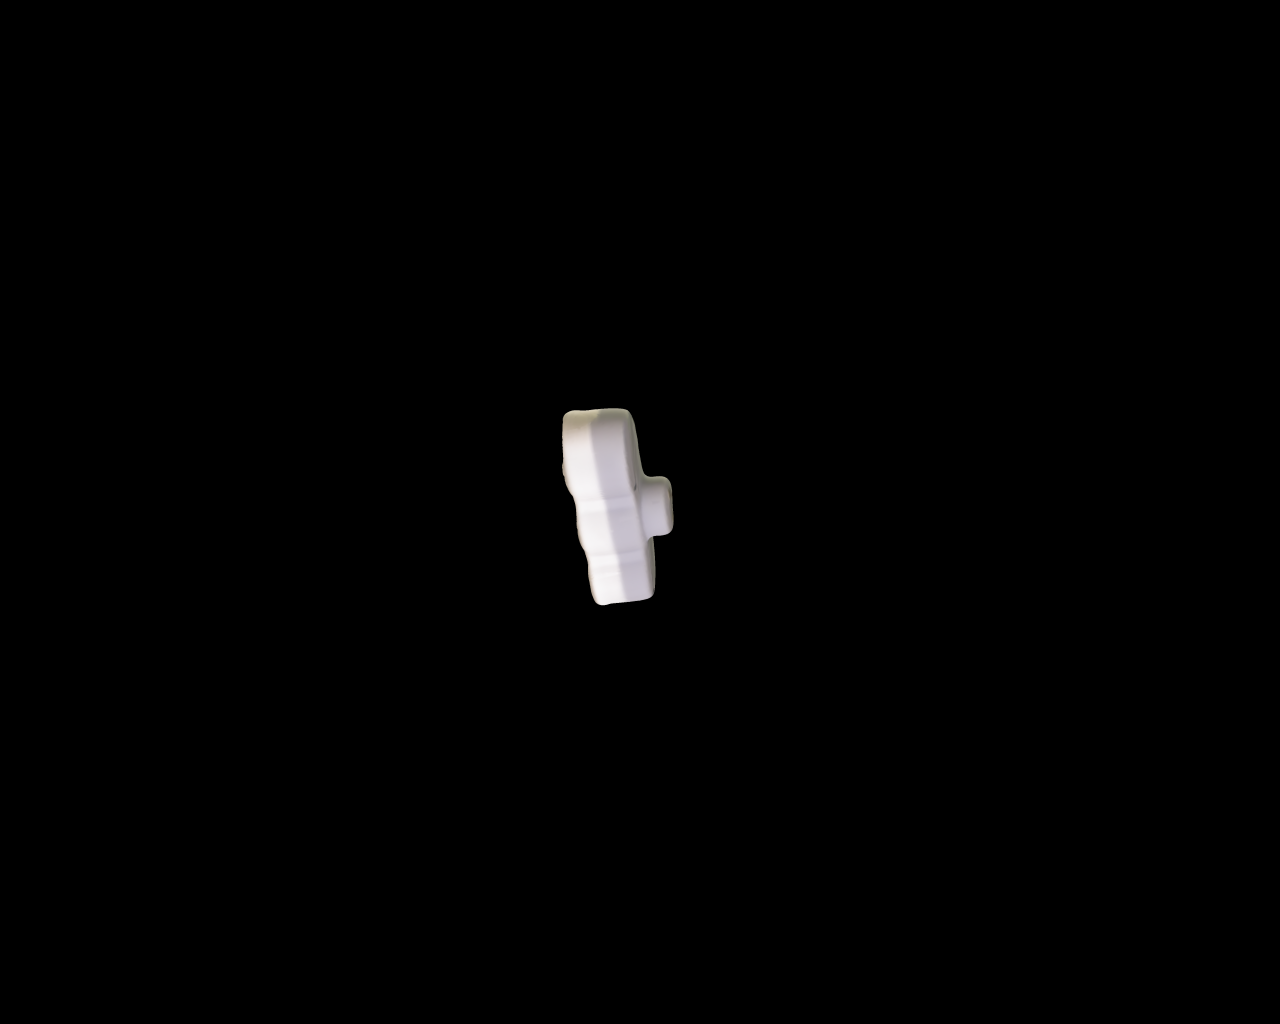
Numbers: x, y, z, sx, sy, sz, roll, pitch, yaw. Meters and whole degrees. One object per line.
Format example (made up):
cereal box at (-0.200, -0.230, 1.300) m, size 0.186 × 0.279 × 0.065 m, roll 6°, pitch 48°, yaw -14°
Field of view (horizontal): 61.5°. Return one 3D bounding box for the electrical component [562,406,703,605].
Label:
electrical component at (0.001, -0.003, 0.650) m, size 0.074 × 0.138 × 0.052 m, roll -5°, pitch 39°, yaw 5°
